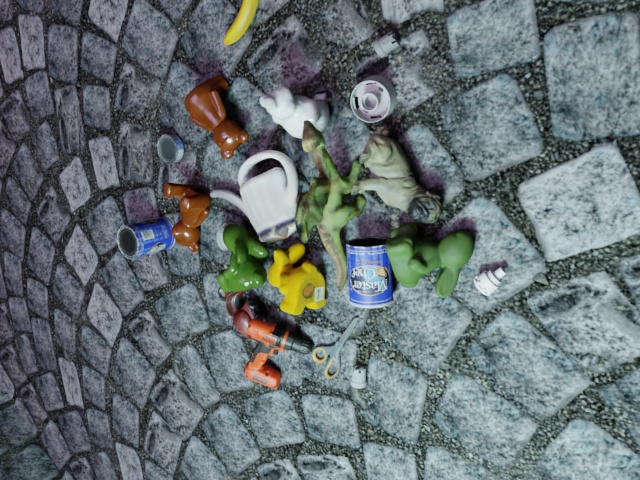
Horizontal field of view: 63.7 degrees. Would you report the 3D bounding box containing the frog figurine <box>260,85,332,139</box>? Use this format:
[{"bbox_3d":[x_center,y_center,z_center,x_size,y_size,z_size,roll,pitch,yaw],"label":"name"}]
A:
[{"bbox_3d":[-0.058,-0.290,1.177,0.138,0.161,0.121,13,110,31],"label":"frog figurine"}]

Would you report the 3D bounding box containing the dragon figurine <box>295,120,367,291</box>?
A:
[{"bbox_3d":[0.003,-0.057,1.139,0.122,0.244,0.407,2,99,30],"label":"dragon figurine"}]

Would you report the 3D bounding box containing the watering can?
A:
[{"bbox_3d":[-0.158,-0.096,1.330,0.344,0.105,0.225,-23,87,46],"label":"watering can"}]
